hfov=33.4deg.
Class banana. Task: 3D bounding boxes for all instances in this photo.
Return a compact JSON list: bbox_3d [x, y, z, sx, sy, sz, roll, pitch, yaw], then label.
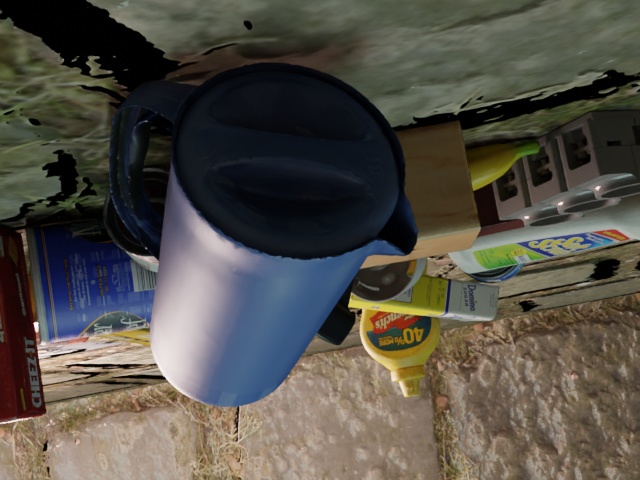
[{"bbox_3d":[0.100,-0.046,0.954,0.069,0.037,0.198,2,165,-44],"label":"banana"}]

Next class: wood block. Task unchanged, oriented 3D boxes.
[{"bbox_3d":[0.014,-0.024,0.846,0.206,0.090,0.091,-10,169,1],"label":"wood block"}]

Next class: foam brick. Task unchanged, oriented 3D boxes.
[{"bbox_3d":[0.176,-0.037,1.041,0.078,0.051,0.053,-12,169,14],"label":"foam brick"}]

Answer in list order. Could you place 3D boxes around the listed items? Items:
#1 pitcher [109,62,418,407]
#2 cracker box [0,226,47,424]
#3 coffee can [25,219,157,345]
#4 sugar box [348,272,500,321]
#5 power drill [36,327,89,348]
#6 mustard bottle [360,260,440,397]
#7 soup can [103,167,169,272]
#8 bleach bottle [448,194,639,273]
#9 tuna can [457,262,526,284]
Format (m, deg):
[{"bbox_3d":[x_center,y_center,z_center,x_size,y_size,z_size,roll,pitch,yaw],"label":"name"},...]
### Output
[{"bbox_3d":[-0.052,0.007,0.678,0.144,0.149,0.243,-11,152,-22],"label":"pitcher"},{"bbox_3d":[-0.352,0.088,0.905,0.214,0.164,0.072,-11,173,7],"label":"cracker box"},{"bbox_3d":[-0.179,0.030,0.929,0.140,0.103,0.103,-8,170,-15],"label":"coffee can"},{"bbox_3d":[0.102,0.062,1.201,0.176,0.048,0.093,11,172,-17],"label":"sugar box"},{"bbox_3d":[-0.289,0.082,1.250,0.184,0.057,0.188,-1,165,-23],"label":"power drill"},{"bbox_3d":[0.094,0.093,1.283,0.096,0.191,0.058,-11,170,8],"label":"mustard bottle"},{"bbox_3d":[-0.127,-0.012,0.836,0.068,0.068,0.102,-9,170,-2],"label":"soup can"},{"bbox_3d":[0.258,-0.022,1.092,0.251,0.068,0.102,-10,158,20],"label":"bleach bottle"},{"bbox_3d":[0.189,0.004,1.190,0.086,0.086,0.033,-13,168,18],"label":"tuna can"}]
